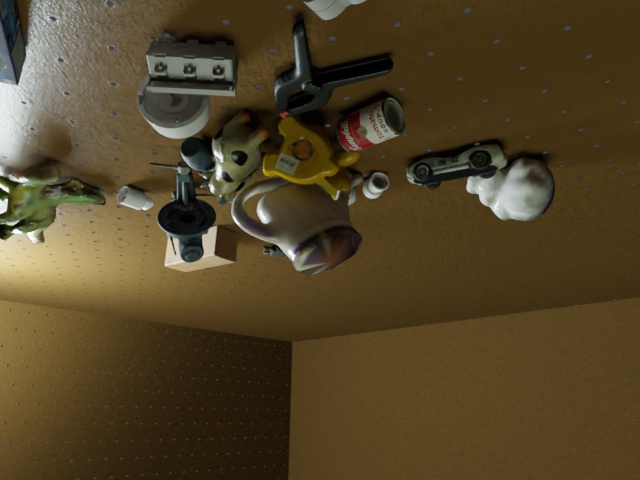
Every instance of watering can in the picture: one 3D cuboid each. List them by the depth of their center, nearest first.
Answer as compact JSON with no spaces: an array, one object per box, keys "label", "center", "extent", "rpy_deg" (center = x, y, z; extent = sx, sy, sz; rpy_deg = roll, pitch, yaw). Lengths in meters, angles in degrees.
[{"label":"watering can","center":[0.003,-0.050,0.996],"extent":[0.350,0.228,0.101],"rpy_deg":[-13,142,-37]}]

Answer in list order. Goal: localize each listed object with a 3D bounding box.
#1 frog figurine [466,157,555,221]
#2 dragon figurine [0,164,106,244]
[{"label":"frog figurine","center":[0.394,-0.110,1.067],"extent":[0.159,0.125,0.134],"rpy_deg":[14,124,-11]},{"label":"dragon figurine","center":[-0.636,-0.077,1.222],"extent":[0.243,0.124,0.404],"rpy_deg":[-5,163,-7]}]
